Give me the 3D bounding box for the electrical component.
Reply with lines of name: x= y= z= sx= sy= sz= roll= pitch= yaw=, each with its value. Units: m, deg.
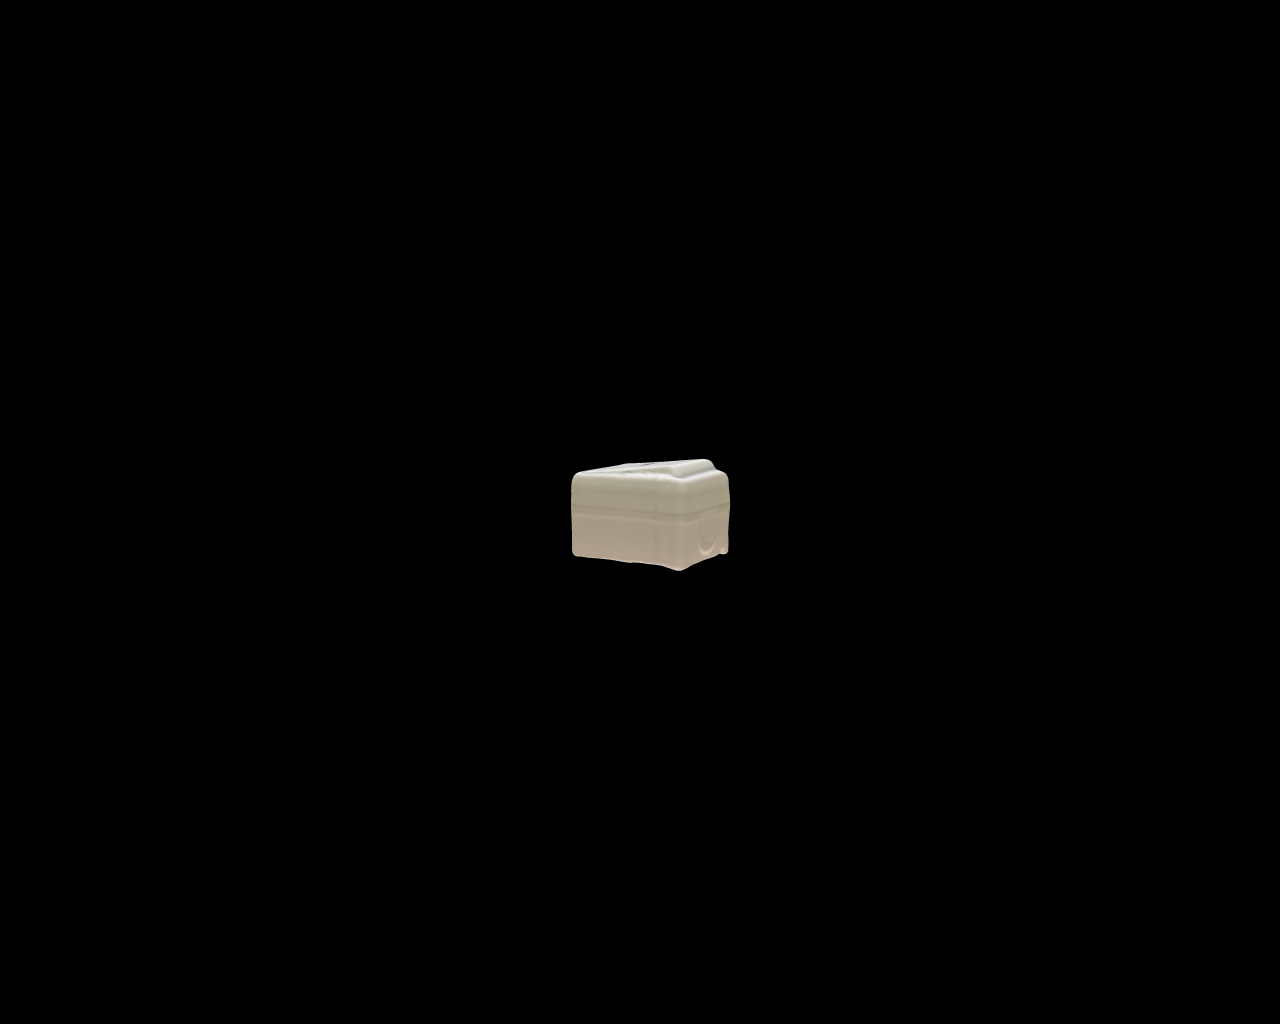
electrical component: x=0.001 y=-0.003 z=0.650 sx=0.096 sy=0.061 sz=0.062 roll=6 pitch=11 yaw=32
